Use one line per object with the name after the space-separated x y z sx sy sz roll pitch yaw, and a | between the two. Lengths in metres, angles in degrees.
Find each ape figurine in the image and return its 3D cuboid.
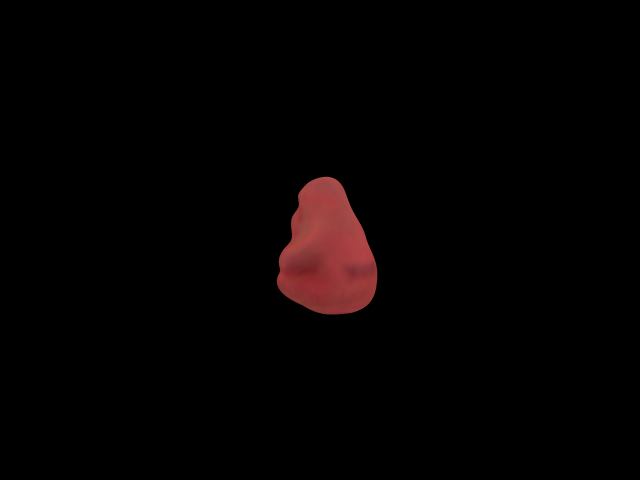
0.004 0.001 0.400 0.078 0.092 0.075 -11 17 -38 | ape figurine
